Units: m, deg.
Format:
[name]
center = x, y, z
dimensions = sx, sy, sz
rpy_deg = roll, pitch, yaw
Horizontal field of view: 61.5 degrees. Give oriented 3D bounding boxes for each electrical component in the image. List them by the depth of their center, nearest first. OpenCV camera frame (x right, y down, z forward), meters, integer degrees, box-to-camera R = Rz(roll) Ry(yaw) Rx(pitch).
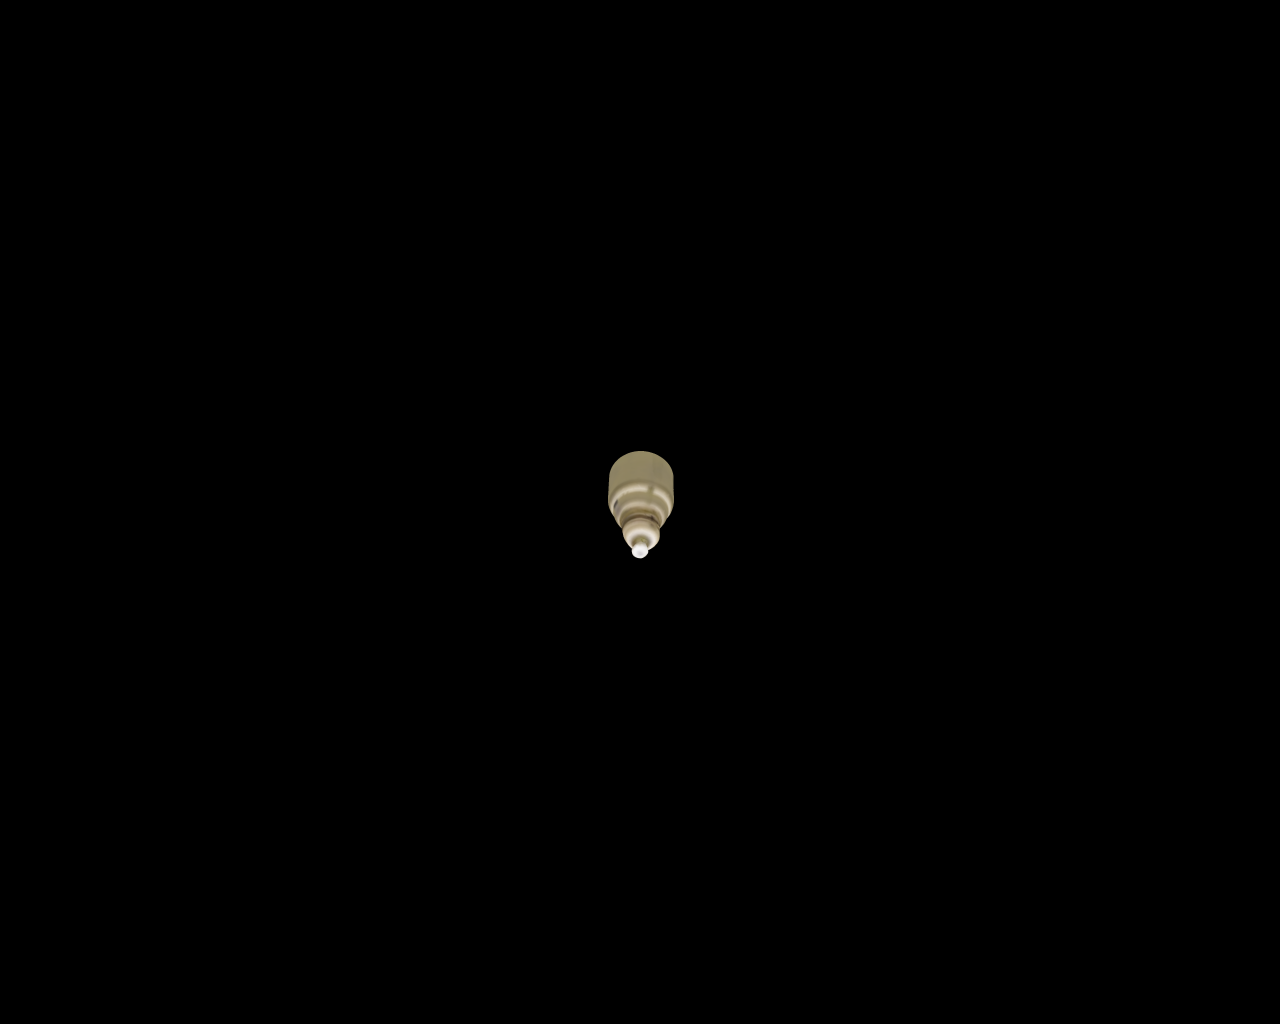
[electrical component]
center = 0.001, -0.003, 0.650
dimensions = 0.040, 0.040, 0.078
rpy_deg = 0, 44, 0
